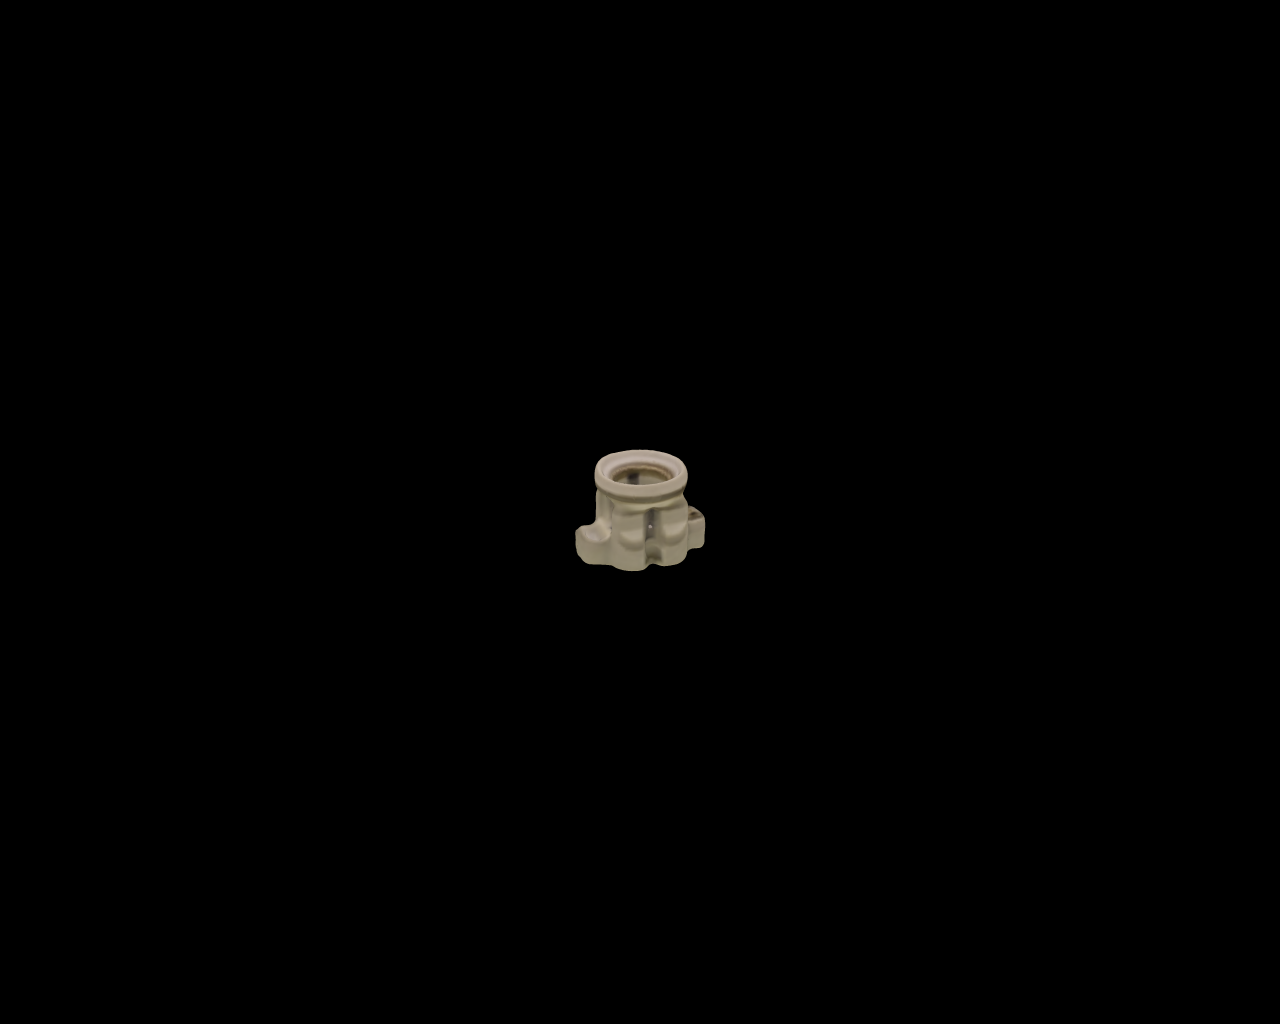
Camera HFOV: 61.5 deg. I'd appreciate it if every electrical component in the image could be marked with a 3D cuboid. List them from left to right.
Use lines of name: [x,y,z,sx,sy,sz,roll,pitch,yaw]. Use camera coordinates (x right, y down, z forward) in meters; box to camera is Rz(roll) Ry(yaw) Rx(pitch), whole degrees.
electrical component: [0.001,-0.003,0.650,0.078,0.056,0.058,-8,28,-16]
